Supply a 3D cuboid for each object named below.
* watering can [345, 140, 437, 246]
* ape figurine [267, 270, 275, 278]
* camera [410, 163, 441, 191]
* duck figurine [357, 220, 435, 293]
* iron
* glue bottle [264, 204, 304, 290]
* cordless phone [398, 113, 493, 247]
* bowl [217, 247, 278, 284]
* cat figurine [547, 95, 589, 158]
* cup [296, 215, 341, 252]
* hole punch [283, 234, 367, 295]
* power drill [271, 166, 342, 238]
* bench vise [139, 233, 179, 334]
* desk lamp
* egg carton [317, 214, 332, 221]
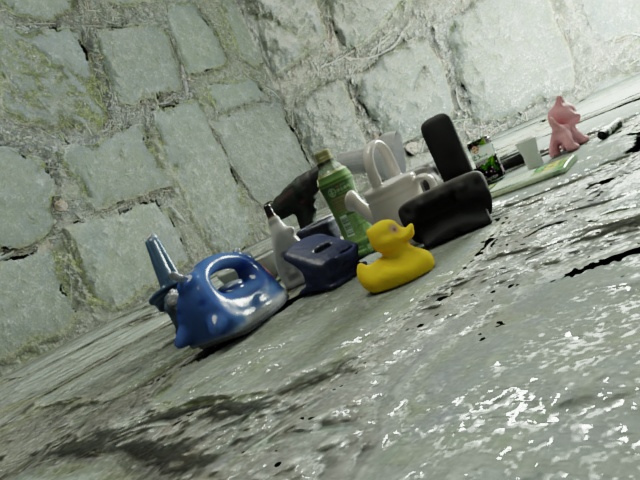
[{"bbox_3d":[0.121,-0.082,1.015,0.172,0.194,0.101,-24,6,17],"label":"watering can"},{"bbox_3d":[-0.136,0.078,1.197,0.076,0.092,0.078,-22,7,33],"label":"ape figurine"},{"bbox_3d":[0.230,-0.117,1.367,0.136,0.101,0.143,-24,6,17],"label":"camera"},{"bbox_3d":[0.092,0.016,0.774,0.104,0.086,0.077,-24,6,11],"label":"duck figurine"},{"bbox_3d":[-0.149,0.080,0.966,0.118,0.141,0.259,-22,6,30],"label":"iron"},{"bbox_3d":[-0.068,0.007,1.135,0.078,0.173,0.037,-25,6,-2],"label":"glue bottle"},{"bbox_3d":[0.181,-0.094,0.909,0.147,0.185,0.094,-25,6,6],"label":"cordless phone"},{"bbox_3d":[-0.153,0.080,1.356,0.167,0.075,0.167,-25,5,3],"label":"bowl"},{"bbox_3d":[0.526,-0.254,1.246,0.067,0.118,0.128,-20,8,44],"label":"cat figurine"},{"bbox_3d":[0.011,0.004,1.221,0.091,0.095,0.118,-23,6,19],"label":"cup"},{"bbox_3d":[0.010,0.032,0.977,0.109,0.091,0.100,-30,7,-42],"label":"hole punch"},{"bbox_3d":[-0.021,-0.073,1.507,0.229,0.208,0.076,-21,7,35],"label":"power drill"},{"bbox_3d":[-0.280,0.082,1.129,0.122,0.220,0.207,-28,6,-27],"label":"bench vise"},{"bbox_3d":[0.142,-0.147,1.450,0.203,0.213,0.118,-23,6,24],"label":"desk lamp"},{"bbox_3d":[0.018,-0.029,1.659,0.150,0.069,0.107,-26,5,-7],"label":"egg carton"}]
